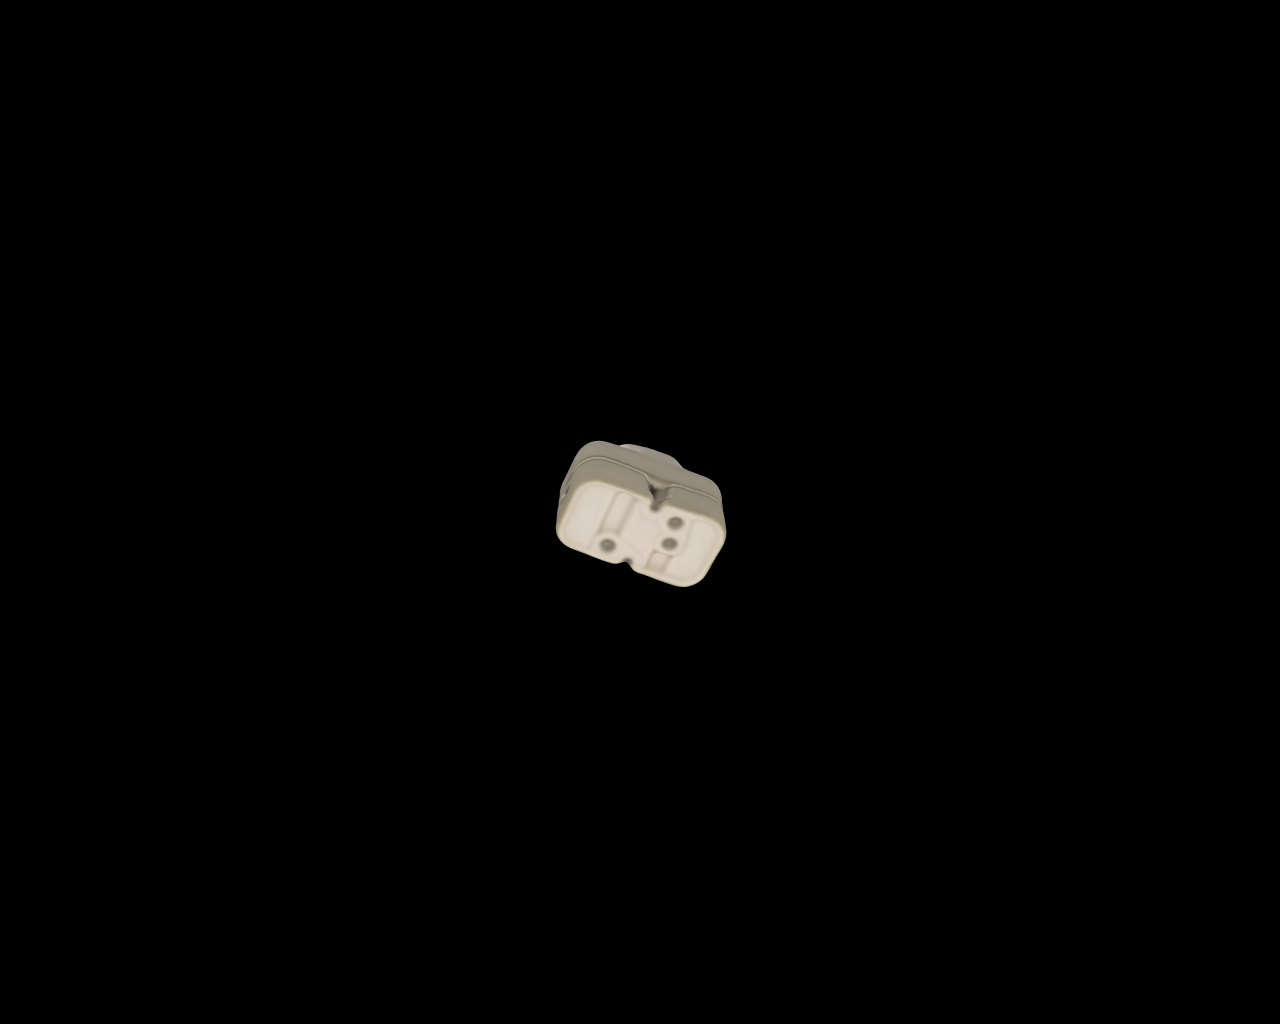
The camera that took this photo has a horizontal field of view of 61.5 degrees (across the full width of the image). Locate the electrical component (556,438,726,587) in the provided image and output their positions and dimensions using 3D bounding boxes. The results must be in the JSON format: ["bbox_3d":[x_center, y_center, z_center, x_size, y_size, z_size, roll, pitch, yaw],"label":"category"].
[{"bbox_3d":[0.001,-0.003,0.650,0.095,0.053,0.059,20,31,-13],"label":"electrical component"}]
